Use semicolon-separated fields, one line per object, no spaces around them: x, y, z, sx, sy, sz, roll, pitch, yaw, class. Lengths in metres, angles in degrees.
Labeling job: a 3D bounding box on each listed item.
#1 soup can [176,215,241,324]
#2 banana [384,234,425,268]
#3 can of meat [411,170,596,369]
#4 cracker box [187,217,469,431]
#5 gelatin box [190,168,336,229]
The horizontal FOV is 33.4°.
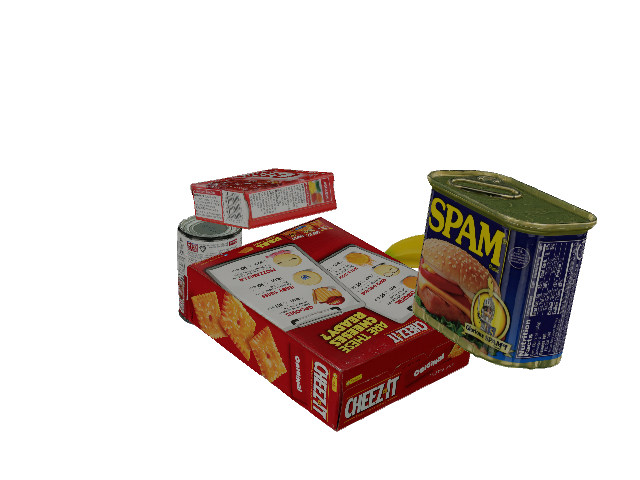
-0.116;0.030;1.121;0.068;0.102;0.068;2;23;-1;soup can
0.153;0.025;1.094;0.198;0.037;0.069;7;43;12;banana
0.097;0.014;0.593;0.057;0.084;0.102;-3;20;-29;can of meat
0.006;0.067;0.960;0.163;0.072;0.214;-21;36;-36;cracker box
-0.042;-0.032;0.771;0.073;0.030;0.089;-13;12;-29;gelatin box
